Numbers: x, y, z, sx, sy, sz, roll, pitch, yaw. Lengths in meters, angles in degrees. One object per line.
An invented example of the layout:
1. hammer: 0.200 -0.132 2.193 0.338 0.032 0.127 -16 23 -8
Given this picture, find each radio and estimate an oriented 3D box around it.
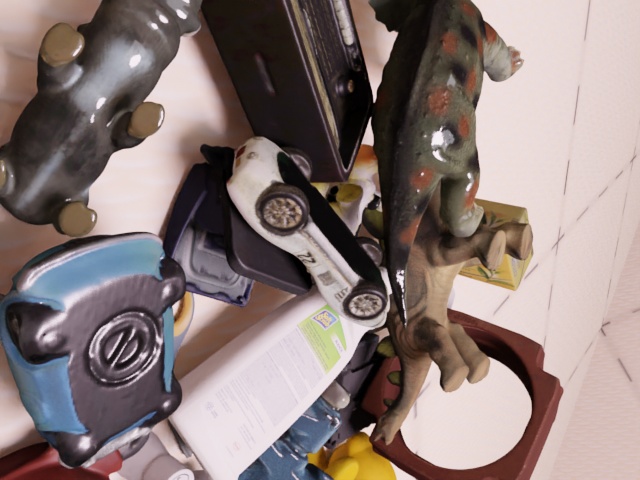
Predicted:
1. radio: -0.022 -0.170 0.442 0.131 0.073 0.229 -67 148 -42

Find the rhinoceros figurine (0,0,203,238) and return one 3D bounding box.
1. rhinoceros figurine: -0.136 -0.090 0.336 0.073 0.112 0.190 32 92 -23

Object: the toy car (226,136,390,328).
1. toy car: -0.001 -0.001 0.451 0.201 0.056 0.073 49 25 -31

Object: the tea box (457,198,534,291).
1. tea box: 0.185 -0.005 0.710 0.068 0.170 0.098 -55 137 -22

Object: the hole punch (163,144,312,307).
1. hole punch: -0.075 -0.004 0.475 0.142 0.092 0.116 26 50 -49

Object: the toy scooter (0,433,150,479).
1. toy scooter: -0.203 0.205 0.392 0.135 0.075 0.183 8 95 -52

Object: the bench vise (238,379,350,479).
1. bench vise: -0.009 0.272 0.585 0.240 0.129 0.223 43 74 -12

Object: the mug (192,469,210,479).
1. mug: -0.112 0.273 0.475 0.080 0.110 0.107 -57 170 6

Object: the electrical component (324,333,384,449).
1. electrical component: 0.038 0.185 0.697 0.115 0.058 0.134 -12 113 -50

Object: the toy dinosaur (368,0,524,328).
1. toy dinosaur: 0.100 -0.134 0.502 0.192 0.131 0.405 35 61 -50

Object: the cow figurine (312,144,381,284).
1. cow figurine: 0.021 -0.022 0.584 0.167 0.068 0.098 -50 143 -20

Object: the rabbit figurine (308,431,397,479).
1. rabbit figurine: 0.024 0.336 0.687 0.173 0.122 0.162 -24 117 -43

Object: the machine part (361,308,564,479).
1. machine part: 0.170 0.199 0.652 0.201 0.202 0.087 -56 142 -21

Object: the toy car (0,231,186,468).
1. toy car: -0.159 0.065 0.368 0.109 0.103 0.161 -23 124 -43

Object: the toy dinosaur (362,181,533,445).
1. toy dinosaur: 0.127 0.000 0.617 0.105 0.199 0.471 19 89 -51
